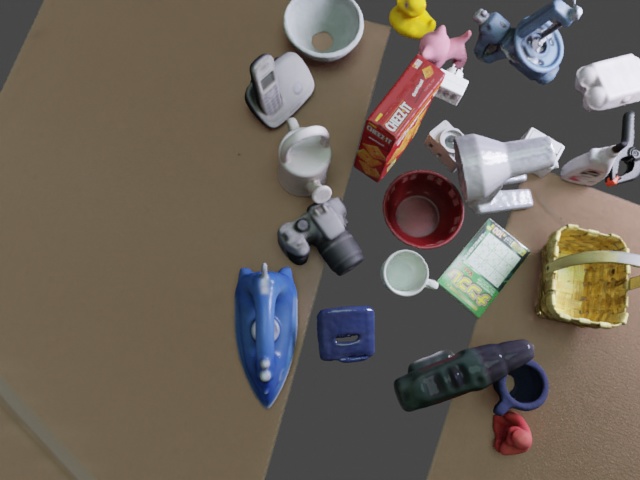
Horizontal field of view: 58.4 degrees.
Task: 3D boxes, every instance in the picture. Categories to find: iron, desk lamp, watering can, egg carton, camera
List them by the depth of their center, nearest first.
[{"bbox_3d":[-0.095,0.167,1.010,0.118,0.141,0.258,-2,76,-5],"label":"iron"},{"bbox_3d":[-0.024,-0.152,1.069,0.101,0.194,0.173,-41,82,-12],"label":"watering can"},{"bbox_3d":[0.334,-0.129,1.080,0.203,0.213,0.118,-8,76,-6],"label":"desk lamp"},{"bbox_3d":[0.010,0.004,1.080,0.143,0.101,0.137,-32,80,-11],"label":"camera"},{"bbox_3d":[0.627,-0.336,1.230,0.150,0.069,0.107,-17,78,-8],"label":"egg carton"}]

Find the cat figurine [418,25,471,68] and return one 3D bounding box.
[{"bbox_3d":[0.256,-0.404,1.193,0.128,0.117,0.067,-19,78,-9],"label":"cat figurine"}]

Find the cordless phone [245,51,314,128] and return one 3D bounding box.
[{"bbox_3d":[-0.079,-0.316,1.110,0.094,0.185,0.148,39,76,6],"label":"cordless phone"}]

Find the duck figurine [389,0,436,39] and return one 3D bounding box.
[{"bbox_3d":[0.204,-0.487,1.227,0.104,0.086,0.077,29,76,3],"label":"duck figurine"}]

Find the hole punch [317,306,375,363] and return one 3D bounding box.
[{"bbox_3d":[0.049,0.173,1.045,0.108,0.091,0.101,-4,76,-5],"label":"hole punch"}]

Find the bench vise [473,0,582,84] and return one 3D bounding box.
[{"bbox_3d":[0.413,-0.413,1.155,0.207,0.219,0.121,12,75,-1],"label":"bench vise"}]

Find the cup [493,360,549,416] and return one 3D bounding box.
[{"bbox_3d":[0.346,0.273,1.041,0.091,0.095,0.118,44,77,7],"label":"cup"}]

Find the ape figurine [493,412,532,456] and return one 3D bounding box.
[{"bbox_3d":[0.349,0.351,1.023,0.076,0.092,0.078,40,77,6],"label":"ape figurine"}]

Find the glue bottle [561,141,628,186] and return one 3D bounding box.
[{"bbox_3d":[0.547,-0.155,1.124,0.078,0.173,0.037,8,75,-2],"label":"glue bottle"}]

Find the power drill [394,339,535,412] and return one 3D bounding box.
[{"bbox_3d":[0.229,0.228,0.984,0.230,0.208,0.075,-20,78,-9],"label":"power drill"}]

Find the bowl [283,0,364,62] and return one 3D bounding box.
[{"bbox_3d":[0.005,-0.440,1.205,0.167,0.074,0.167,1,76,-4],"label":"bowl"}]
